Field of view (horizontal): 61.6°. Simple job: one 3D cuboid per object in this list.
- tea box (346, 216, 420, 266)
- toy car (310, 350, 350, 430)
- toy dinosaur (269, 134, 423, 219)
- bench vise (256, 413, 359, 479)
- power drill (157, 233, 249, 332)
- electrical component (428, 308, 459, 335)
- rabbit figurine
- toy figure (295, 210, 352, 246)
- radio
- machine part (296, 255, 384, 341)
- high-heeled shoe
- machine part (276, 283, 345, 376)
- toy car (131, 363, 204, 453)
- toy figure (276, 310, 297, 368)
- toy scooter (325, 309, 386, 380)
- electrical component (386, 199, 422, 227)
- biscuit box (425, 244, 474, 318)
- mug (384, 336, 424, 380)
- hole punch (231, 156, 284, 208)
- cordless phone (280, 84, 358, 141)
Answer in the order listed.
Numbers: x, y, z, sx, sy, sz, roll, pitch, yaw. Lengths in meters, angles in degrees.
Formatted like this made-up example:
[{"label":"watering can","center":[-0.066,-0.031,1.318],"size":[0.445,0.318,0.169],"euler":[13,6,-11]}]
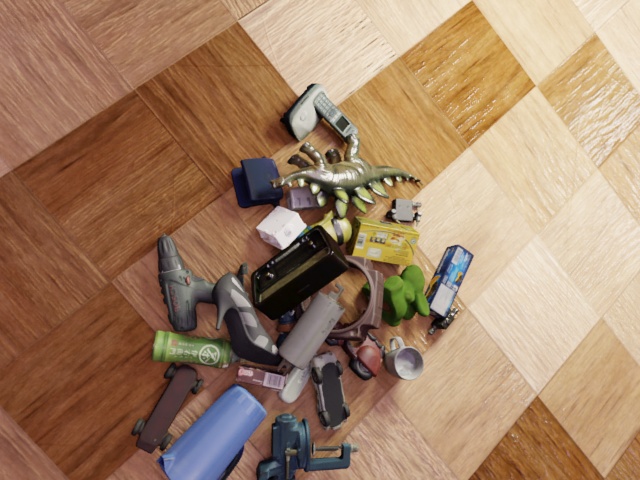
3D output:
[{"label":"tea box","center":[0.164,0.003,1.409],"size":[0.169,0.068,0.098],"euler":[11,106,-17]},{"label":"toy car","center":[0.024,0.373,1.324],"size":[0.073,0.056,0.201],"euler":[-15,103,-25]},{"label":"toy dinosaur","center":[0.080,-0.163,1.384],"size":[0.471,0.105,0.198],"euler":[-16,77,-33]},{"label":"bench vise","center":[-0.027,0.520,1.267],"size":[0.241,0.129,0.223],"euler":[1,81,-10]},{"label":"power drill","center":[-0.273,0.095,1.268],"size":[0.207,0.086,0.232],"euler":[-2,85,-22]},{"label":"electrical component","center":[0.333,0.220,1.450],"size":[0.094,0.063,0.021],"euler":[-45,97,-17]},{"label":"rabbit figurine","center":[0.225,0.137,1.404],"size":[0.170,0.121,0.159],"euler":[-36,98,-34]},{"label":"toy figure","center":[-0.003,-0.002,1.366],"size":[0.180,0.082,0.089],"euler":[-32,89,-21]},{"label":"radio","center":[-0.053,0.073,1.260],"size":[0.229,0.131,0.073],"euler":[-35,126,11]},{"label":"machine part","center":[0.048,0.140,1.306],"size":[0.202,0.087,0.201],"euler":[2,75,20]},{"label":"high-heeled shoe","center":[-0.161,0.187,1.246],"size":[0.248,0.086,0.145],"euler":[45,39,-38]},{"label":"machine part","center":[-0.019,0.205,1.221],"size":[0.079,0.079,0.243],"euler":[37,87,-10]},{"label":"toy car","center":[-0.346,0.378,1.220],"size":[0.089,0.053,0.202],"euler":[30,71,-8]},{"label":"toy figure","center":[-0.082,0.235,1.319],"size":[0.064,0.058,0.154],"euler":[1,85,4]},{"label":"toy scooter","center":[0.104,0.256,1.368],"size":[0.135,0.075,0.184],"euler":[-43,92,-16]},{"label":"electrical component","center":[0.233,-0.075,1.468],"size":[0.102,0.045,0.078],"euler":[10,81,-16]},{"label":"biscuit box","center":[0.347,0.112,1.470],"size":[0.059,0.063,0.202],"euler":[32,74,-11]},{"label":"mug","center":[0.201,0.303,1.375],"size":[0.081,0.107,0.109],"euler":[-21,85,-21]},{"label":"hole punch","center":[-0.150,-0.145,1.337],"size":[0.116,0.092,0.142],"euler":[-13,83,-22]},{"label":"cordless phone","center":[0.002,-0.301,1.409],"size":[0.184,0.089,0.146],"euler":[41,73,-13]}]
